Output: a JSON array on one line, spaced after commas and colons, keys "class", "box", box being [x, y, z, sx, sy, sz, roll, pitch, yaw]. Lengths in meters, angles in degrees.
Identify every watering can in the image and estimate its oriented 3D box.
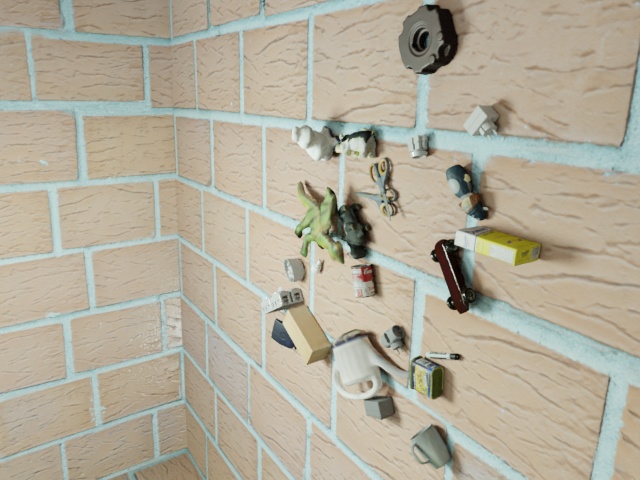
[{"class": "watering can", "box": [0.152, 0.401, 1.703, 0.342, 0.104, 0.227, -33, 68, 40]}]

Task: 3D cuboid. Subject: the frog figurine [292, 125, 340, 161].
[{"class": "frog figurine", "box": [-0.027, -0.330, 1.762, 0.120, 0.160, 0.139, -51, 56, 51]}]

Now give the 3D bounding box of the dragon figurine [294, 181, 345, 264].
[{"class": "dragon figurine", "box": [0.005, -0.090, 1.795, 0.238, 0.122, 0.418, -47, 50, 48]}]
